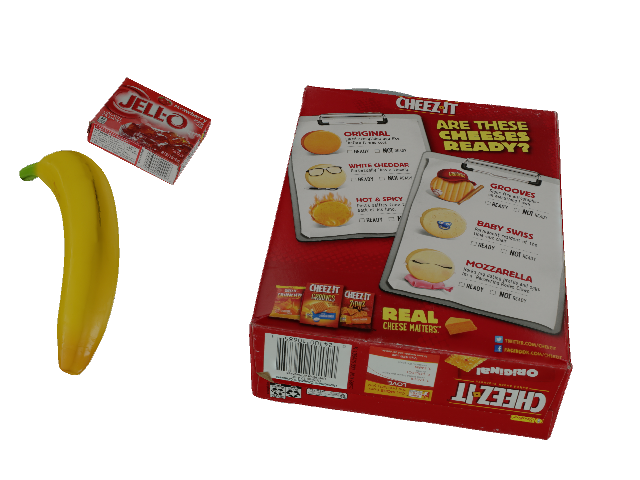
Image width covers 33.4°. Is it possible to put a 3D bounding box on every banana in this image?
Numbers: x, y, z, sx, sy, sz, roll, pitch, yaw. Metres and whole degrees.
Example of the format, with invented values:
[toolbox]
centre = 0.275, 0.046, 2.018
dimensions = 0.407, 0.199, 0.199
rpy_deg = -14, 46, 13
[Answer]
[banana]
centre = -0.166, -0.001, 0.732
dimensions = 0.037, 0.198, 0.070
rpy_deg = 18, -55, -37

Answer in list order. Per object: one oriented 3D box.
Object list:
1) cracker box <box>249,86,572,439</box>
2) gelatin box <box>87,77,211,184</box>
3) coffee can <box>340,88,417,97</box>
[cracker box]
centre = 0.056, 0.004, 0.625
dimensions = 0.164, 0.072, 0.213
rpy_deg = 7, 43, 3
[gelatin box]
centre = -0.154, -0.100, 0.958
dimensions = 0.089, 0.073, 0.030
rpy_deg = 27, -45, -1
[coffee can]
centre = 0.040, -0.043, 0.880
dimensions = 0.103, 0.140, 0.103
rpy_deg = 4, 25, -2
